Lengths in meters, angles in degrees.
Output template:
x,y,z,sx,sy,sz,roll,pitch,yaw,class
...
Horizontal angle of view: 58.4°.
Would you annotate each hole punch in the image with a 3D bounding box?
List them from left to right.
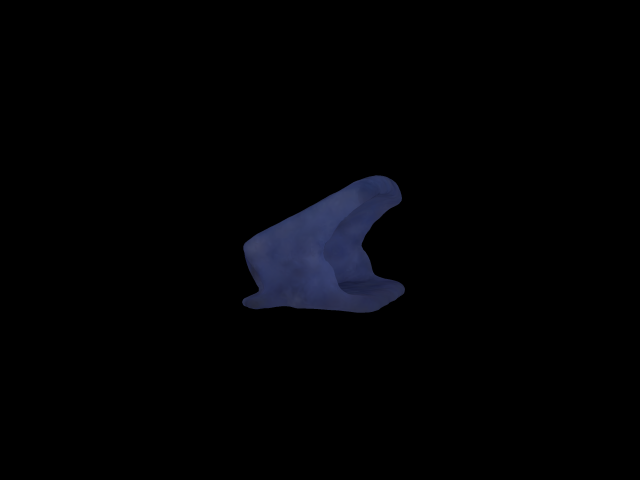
x,y,z,sx,sy,sz,roll,pitch,yaw,class
0.004,0.001,0.400,0.101,0.091,0.109,1,4,20,hole punch
